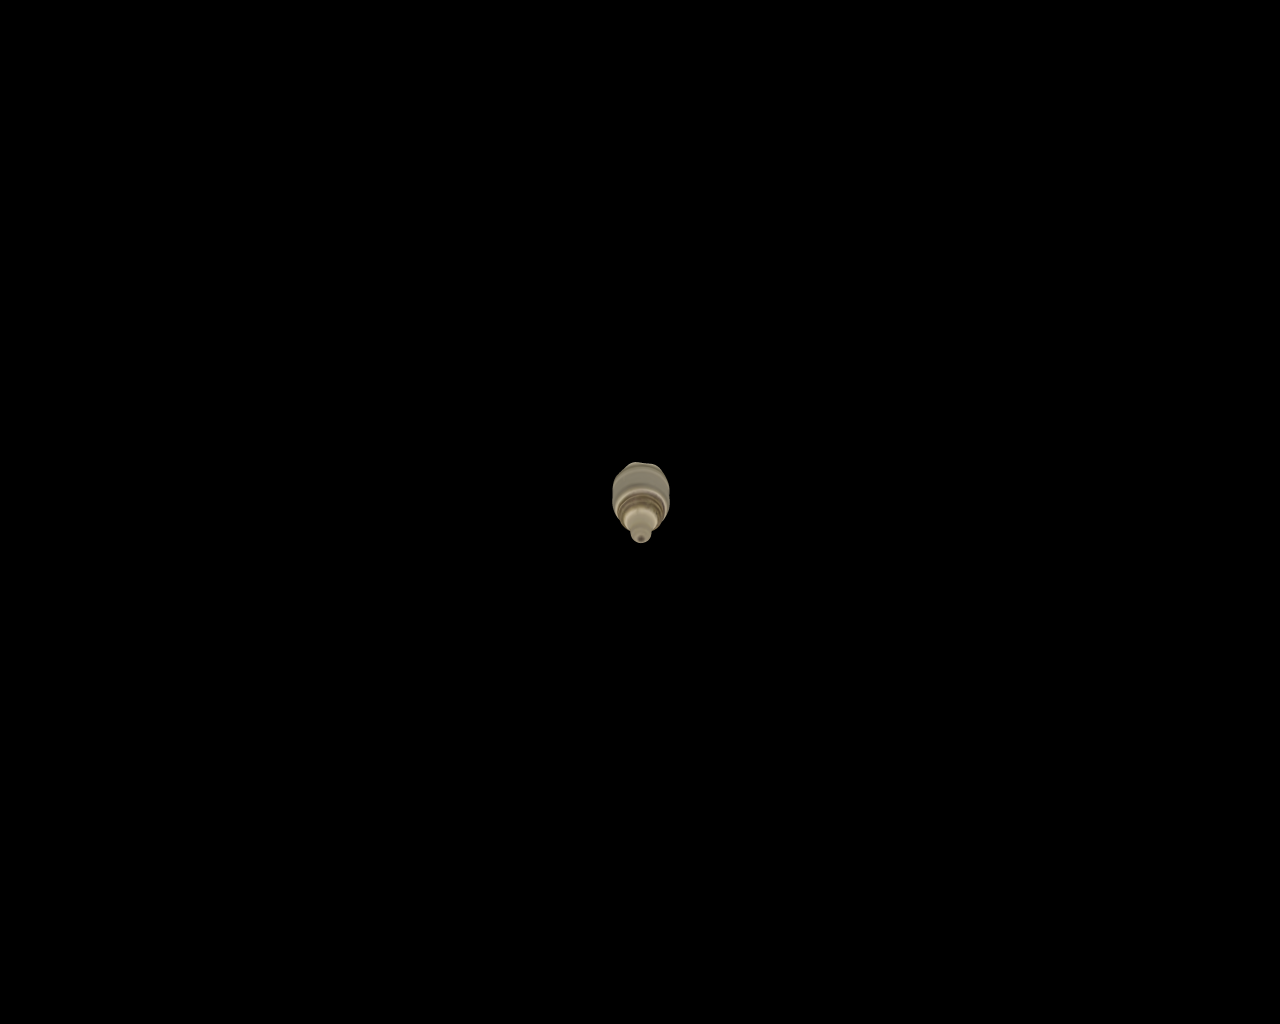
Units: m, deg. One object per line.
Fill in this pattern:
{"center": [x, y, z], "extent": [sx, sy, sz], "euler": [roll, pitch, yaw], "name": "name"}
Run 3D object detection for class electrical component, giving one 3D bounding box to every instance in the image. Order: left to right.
{"center": [0.001, -0.003, 0.650], "extent": [0.035, 0.035, 0.061], "euler": [0, 38, 0], "name": "electrical component"}
